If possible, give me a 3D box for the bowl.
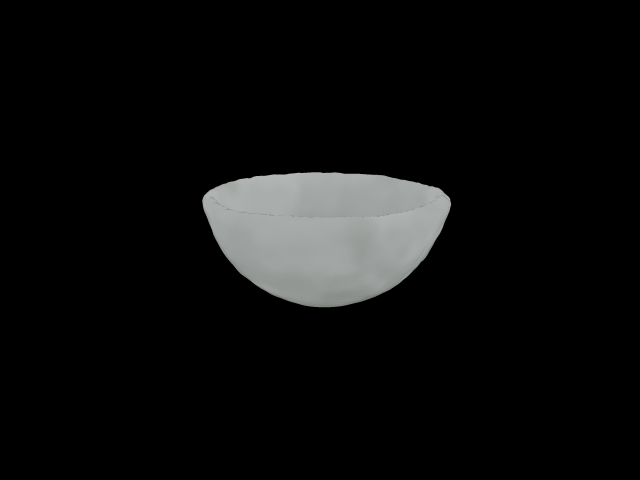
[{"bbox_3d":[0.004,0.001,0.400,0.167,0.075,0.167,0,16,0],"label":"bowl"}]
